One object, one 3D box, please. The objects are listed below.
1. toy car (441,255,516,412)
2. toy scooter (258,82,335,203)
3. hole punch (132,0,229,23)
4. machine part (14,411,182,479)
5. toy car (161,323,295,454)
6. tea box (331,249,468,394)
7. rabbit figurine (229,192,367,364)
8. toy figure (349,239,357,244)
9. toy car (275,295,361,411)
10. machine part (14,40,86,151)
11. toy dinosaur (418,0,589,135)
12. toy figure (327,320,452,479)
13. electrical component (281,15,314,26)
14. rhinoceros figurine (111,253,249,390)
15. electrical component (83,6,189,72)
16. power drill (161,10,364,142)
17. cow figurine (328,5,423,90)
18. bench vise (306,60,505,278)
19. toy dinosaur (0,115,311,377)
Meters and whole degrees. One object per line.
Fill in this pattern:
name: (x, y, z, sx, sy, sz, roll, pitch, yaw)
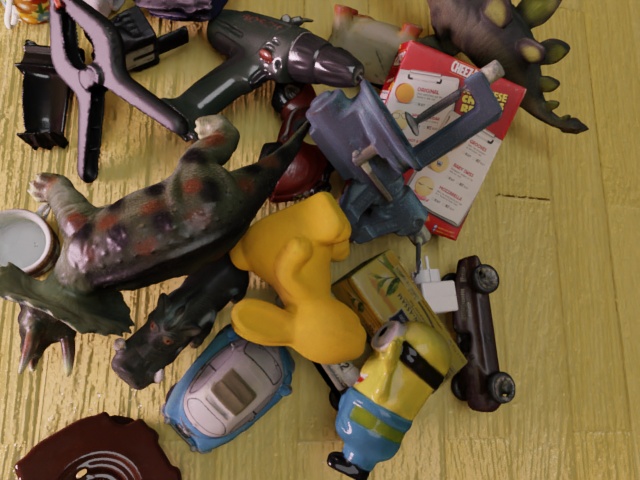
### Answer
toy car: (0.200, 0.122, 0.706, 0.053, 0.089, 0.202, -2, 80, -19)
toy scooter: (-0.009, -0.124, 0.715, 0.135, 0.075, 0.184, 15, 70, -12)
hole punch: (-0.172, -0.341, 0.701, 0.142, 0.092, 0.115, 16, 98, 20)
machine part: (-0.229, 0.267, 0.549, 0.179, 0.056, 0.179, 11, 54, -16)
toy car: (-0.101, 0.163, 0.611, 0.162, 0.103, 0.109, -41, 90, -21)
tea box: (0.095, 0.104, 0.678, 0.068, 0.098, 0.169, -35, 87, -20)
rabbit figurine: (-0.018, 0.056, 0.573, 0.162, 0.122, 0.173, -23, 80, -16)
toy figure: (-0.001, -0.001, 0.699, 0.154, 0.058, 0.064, -23, 123, -20)
toy car: (0.011, 0.144, 0.659, 0.056, 0.073, 0.201, -34, 89, -15)
machine part: (-0.331, -0.178, 0.658, 0.084, 0.039, 0.139, 6, 75, -19)
toy dinosaur: (0.213, -0.309, 0.749, 0.471, 0.198, 0.105, 39, 68, -6)
toy figure: (0.074, 0.171, 0.584, 0.089, 0.082, 0.180, 28, 82, -17)
electrical component: (-0.040, -0.265, 0.751, 0.078, 0.045, 0.102, -14, 82, -19)
rhinoceros figurine: (-0.151, 0.086, 0.610, 0.073, 0.112, 0.190, 44, 63, -4)
electrical component: (-0.230, -0.254, 0.682, 0.119, 0.075, 0.047, -33, 88, -15)
power drill: (-0.089, -0.192, 0.667, 0.232, 0.086, 0.207, 37, 83, 26)
cow figurine: (0.100, -0.242, 0.755, 0.195, 0.085, 0.127, 18, 116, 2)
bench vise: (0.109, -0.104, 0.610, 0.241, 0.129, 0.223, -33, 100, 16)
toy dinosaur: (-0.156, -0.013, 0.548, 0.405, 0.131, 0.192, -27, 54, -4)
